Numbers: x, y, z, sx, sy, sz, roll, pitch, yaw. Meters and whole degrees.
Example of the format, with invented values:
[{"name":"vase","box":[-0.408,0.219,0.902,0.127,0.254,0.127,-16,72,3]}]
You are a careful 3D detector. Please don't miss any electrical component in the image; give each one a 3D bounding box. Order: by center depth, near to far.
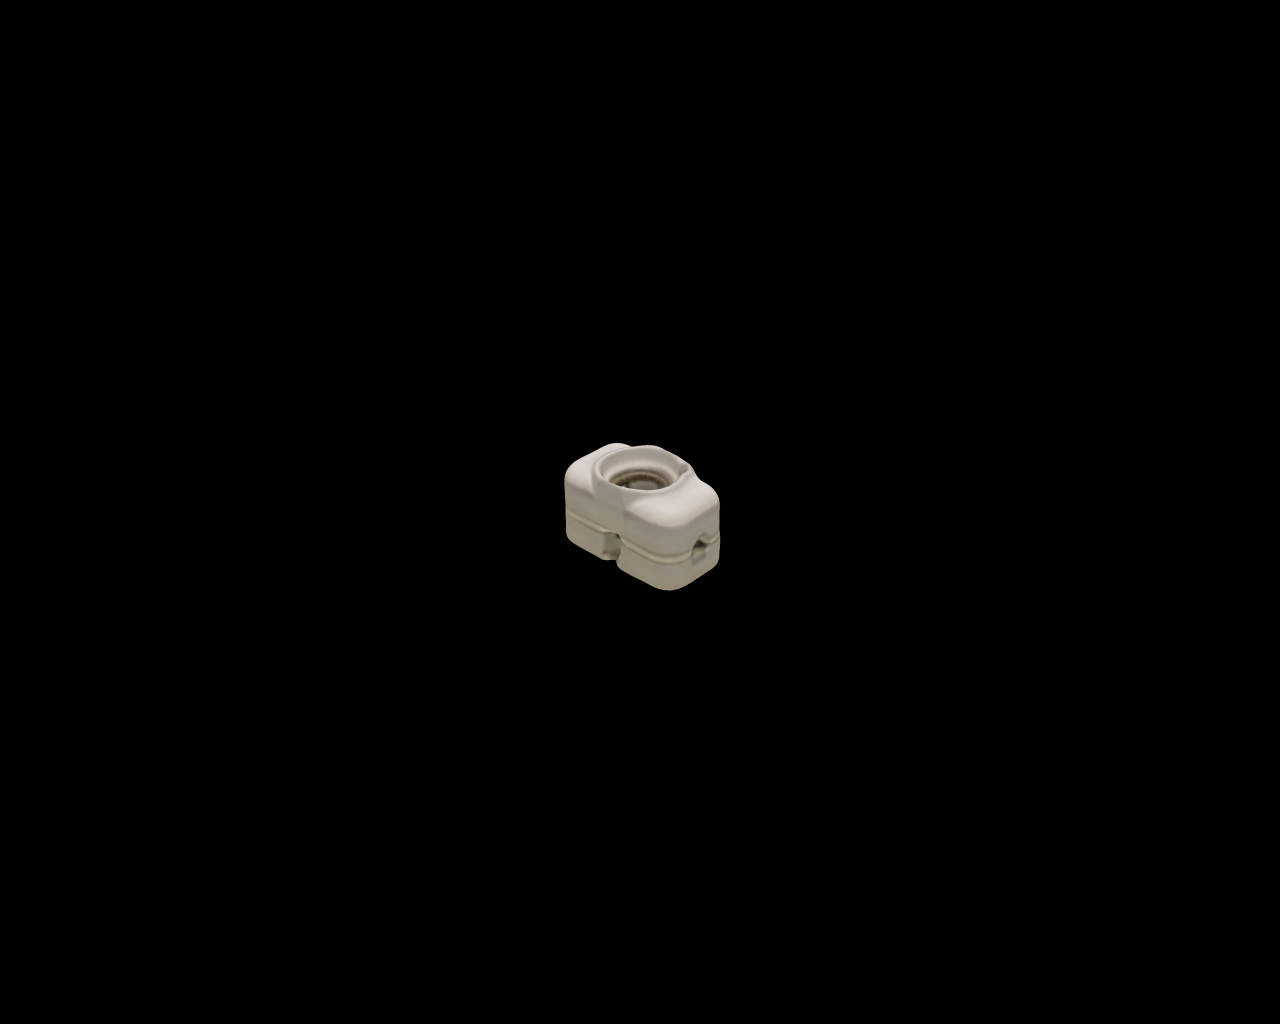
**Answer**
[{"name":"electrical component","box":[0.001,-0.003,0.650,0.095,0.059,0.054,27,42,36]}]
